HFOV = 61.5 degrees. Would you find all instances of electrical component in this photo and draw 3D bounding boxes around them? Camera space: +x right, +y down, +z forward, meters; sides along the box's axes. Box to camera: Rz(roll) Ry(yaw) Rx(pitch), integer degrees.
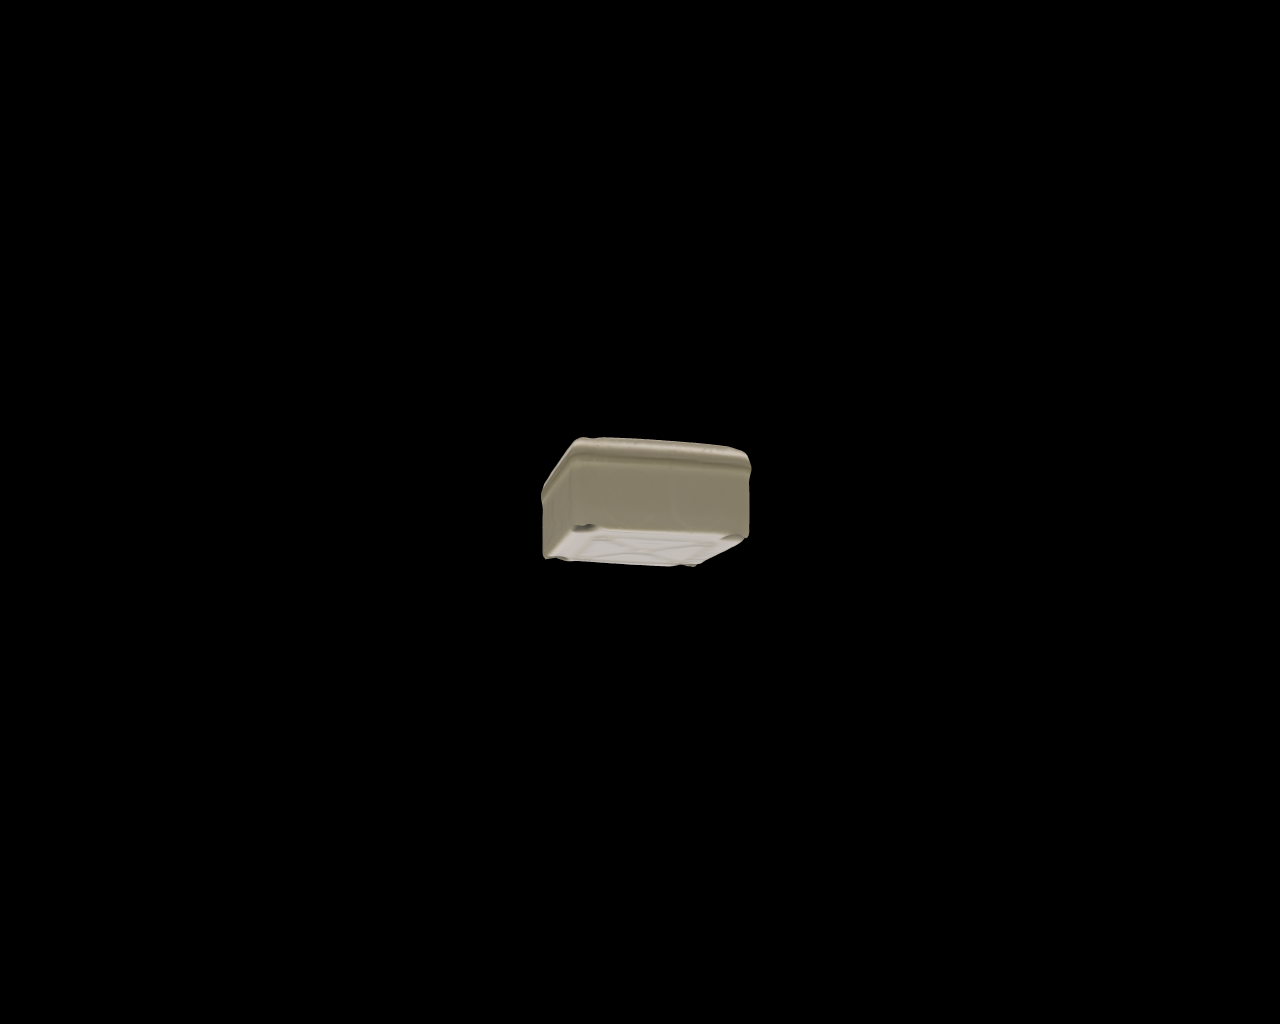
[{"bbox_3d":[0.001,-0.003,0.650,0.109,0.056,0.108,4,-14,-15],"label":"electrical component"}]
